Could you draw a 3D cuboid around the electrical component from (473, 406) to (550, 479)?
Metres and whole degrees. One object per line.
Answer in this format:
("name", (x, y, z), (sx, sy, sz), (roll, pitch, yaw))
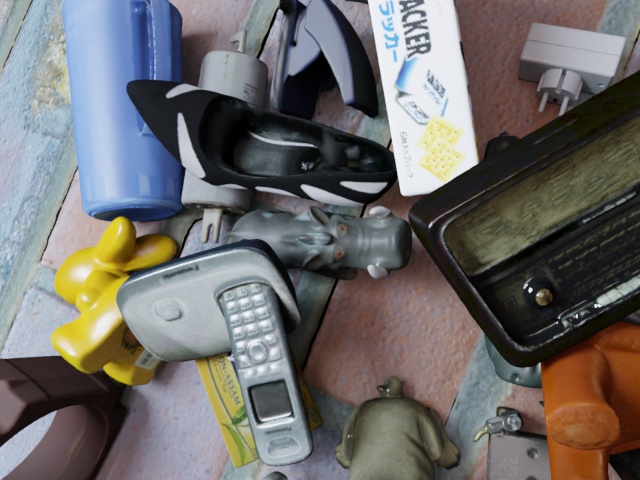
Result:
("electrical component", (0.174, 0.203, 0.478), (0.078, 0.045, 0.102), (9, 85, 20))

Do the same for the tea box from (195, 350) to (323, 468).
("tea box", (-0.070, 0.126, 0.541), (0.068, 0.098, 0.169), (-27, 73, 11))

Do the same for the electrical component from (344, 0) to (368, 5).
("electrical component", (0.070, -0.319, 0.582), (0.134, 0.058, 0.115), (16, 85, 19))

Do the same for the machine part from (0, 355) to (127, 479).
("machine part", (-0.316, 0.222, 0.550), (0.087, 0.201, 0.201), (29, 92, 22))

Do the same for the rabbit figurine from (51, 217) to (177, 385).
("rabbit figurine", (-0.237, 0.054, 0.601), (0.173, 0.121, 0.162), (26, 88, 38))

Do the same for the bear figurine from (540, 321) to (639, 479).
("bear figurine", (0.255, 0.117, 0.362), (0.196, 0.132, 0.120), (-2, 118, 21))

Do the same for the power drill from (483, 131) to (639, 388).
("power drill", (0.241, 0.018, 0.466), (0.207, 0.086, 0.232), (5, 85, 15))

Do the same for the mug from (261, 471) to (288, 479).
("mug", (-0.059, 0.272, 0.511), (0.081, 0.107, 0.109), (13, 82, 18))

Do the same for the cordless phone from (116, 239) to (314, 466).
("cordless phone", (-0.081, 0.101, 0.456), (0.147, 0.088, 0.184), (-17, 80, 11))

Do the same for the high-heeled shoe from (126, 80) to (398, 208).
("high-heeled shoe", (-0.049, -0.094, 0.498), (0.145, 0.248, 0.086), (-11, 60, 58))

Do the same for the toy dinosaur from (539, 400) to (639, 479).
("toy dinosaur", (0.329, 0.254, 0.345), (0.405, 0.192, 0.131), (29, 90, 18))

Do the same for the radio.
("radio", (0.191, -0.020, 0.369), (0.230, 0.073, 0.131), (-30, 103, 7))

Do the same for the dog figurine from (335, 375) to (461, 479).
("dog figurine", (0.051, 0.208, 0.441), (0.121, 0.190, 0.172), (-20, 75, 14))

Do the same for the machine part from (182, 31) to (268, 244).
("machine part", (-0.104, -0.116, 0.597), (0.079, 0.079, 0.243), (6, 83, 18))

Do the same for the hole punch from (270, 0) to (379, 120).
("hole punch", (0.012, -0.180, 0.545), (0.092, 0.142, 0.115), (9, 99, 20))

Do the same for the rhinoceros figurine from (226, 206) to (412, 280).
("rhinoceros figurine", (-0.001, -0.002, 0.531), (0.191, 0.112, 0.073), (3, 81, 26))
